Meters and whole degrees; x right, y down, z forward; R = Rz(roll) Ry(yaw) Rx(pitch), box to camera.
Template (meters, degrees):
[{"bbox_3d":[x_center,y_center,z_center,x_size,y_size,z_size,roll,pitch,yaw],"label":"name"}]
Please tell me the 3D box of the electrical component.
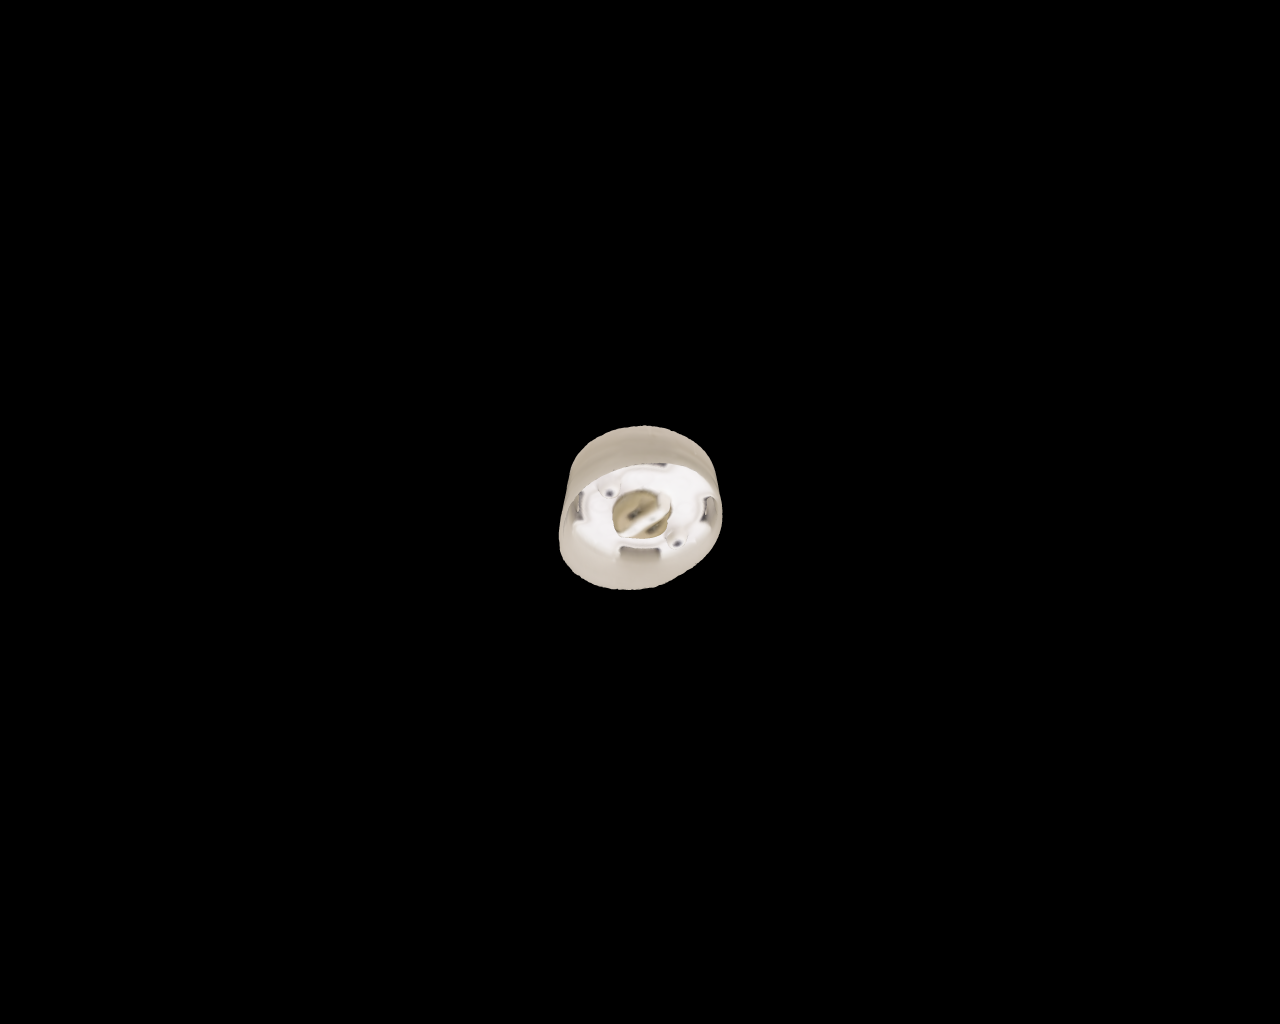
[{"bbox_3d":[0.001,-0.003,0.650,0.099,0.064,0.099,0,-43,0],"label":"electrical component"}]
